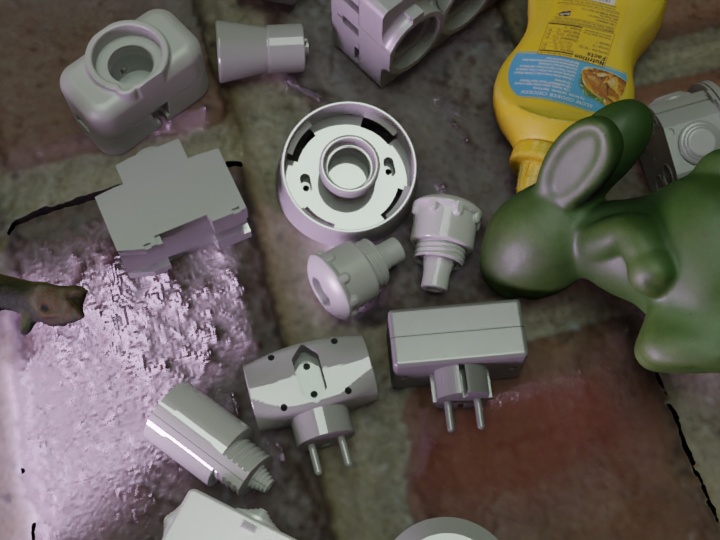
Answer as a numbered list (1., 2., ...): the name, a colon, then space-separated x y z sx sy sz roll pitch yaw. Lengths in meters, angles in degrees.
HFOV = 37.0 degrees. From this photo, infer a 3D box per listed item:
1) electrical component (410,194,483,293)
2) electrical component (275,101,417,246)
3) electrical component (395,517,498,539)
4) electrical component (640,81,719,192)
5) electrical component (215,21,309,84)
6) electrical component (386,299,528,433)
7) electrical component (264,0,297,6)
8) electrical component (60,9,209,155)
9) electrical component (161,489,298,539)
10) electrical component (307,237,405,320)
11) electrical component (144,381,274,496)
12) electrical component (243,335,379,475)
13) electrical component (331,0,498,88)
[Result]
1. electrical component: 0.054 -0.016 0.711 0.048 0.048 0.062 10 74 4
2. electrical component: -0.009 -0.065 0.733 0.099 0.064 0.099 1 80 -3
3. electrical component: 0.049 0.186 0.620 0.080 0.051 0.080 0 67 0
4. electrical component: 0.221 -0.082 0.720 0.051 0.080 0.080 -16 68 -1
5. electrical component: -0.070 -0.158 0.772 0.065 0.044 0.044 -4 67 -7
6. electrical component: 0.062 0.064 0.674 0.083 0.047 0.075 -5 67 -2
7. electrical component: -0.066 -0.225 0.794 0.047 0.055 0.055 15 68 2
8. electrical component: -0.157 -0.134 0.751 0.095 0.059 0.053 -39 73 -15
9. electrical component: -0.078 0.184 0.620 0.100 0.048 0.099 23 69 12
10. electrical component: 0.000 0.000 0.704 0.062 0.048 0.048 -29 70 -19
11. electrical component: -0.087 0.108 0.657 0.081 0.043 0.043 34 71 13
12. electrical component: -0.026 0.087 0.667 0.077 0.043 0.079 -14 68 -6
13. electrical component: 0.056 -0.209 0.767 0.150 0.089 0.061 -39 72 -15
